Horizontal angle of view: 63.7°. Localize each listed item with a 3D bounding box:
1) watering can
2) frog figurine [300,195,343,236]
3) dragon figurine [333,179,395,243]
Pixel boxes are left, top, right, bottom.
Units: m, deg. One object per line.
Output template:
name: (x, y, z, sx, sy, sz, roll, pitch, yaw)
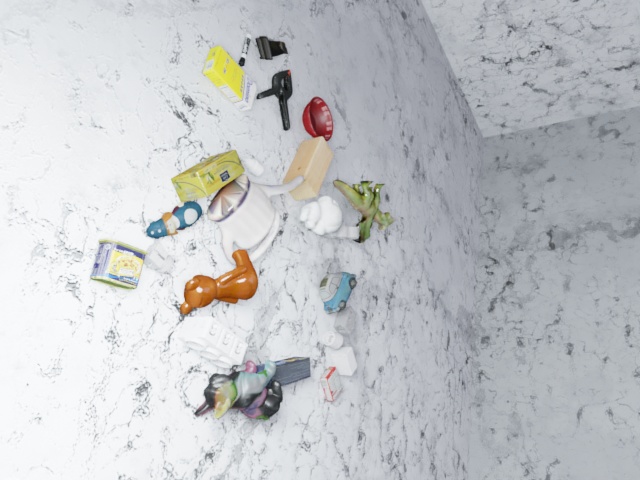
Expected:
watering can: (-0.177, -0.099, 1.426, 0.220, 0.104, 0.353, 51, 58, -41)
frog figurine: (0.005, -0.087, 1.726, 0.158, 0.123, 0.138, 35, 74, -64)
dragon figurine: (0.168, -0.107, 2.014, 0.411, 0.122, 0.243, -1, 91, -49)
